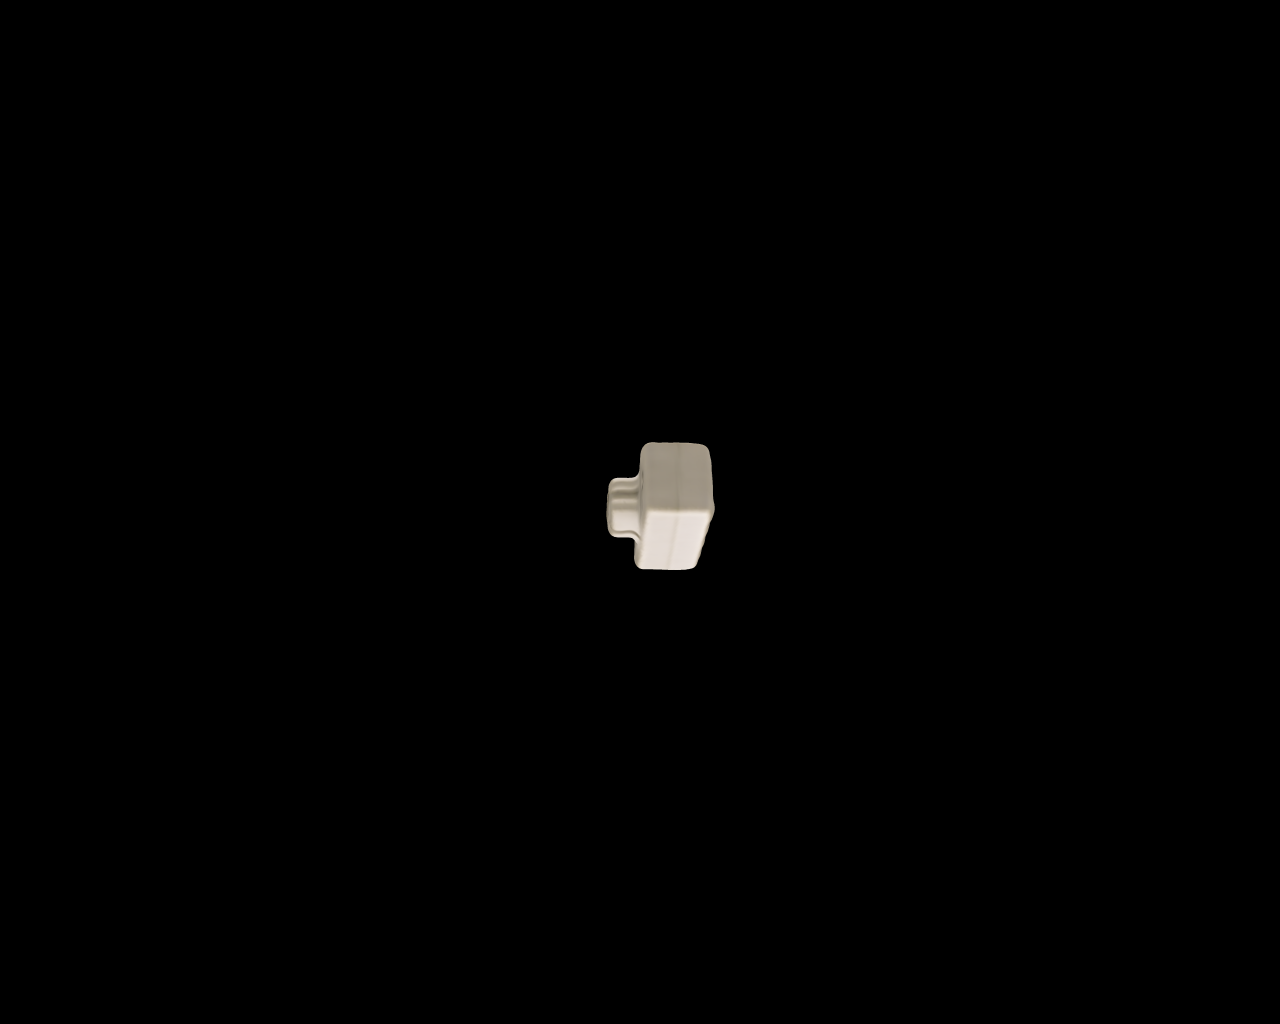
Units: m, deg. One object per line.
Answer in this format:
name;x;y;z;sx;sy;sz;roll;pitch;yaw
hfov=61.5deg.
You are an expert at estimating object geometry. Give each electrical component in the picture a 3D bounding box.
electrical component;0.001;-0.003;0.650;0.076;0.047;0.083;2;-27;-3
